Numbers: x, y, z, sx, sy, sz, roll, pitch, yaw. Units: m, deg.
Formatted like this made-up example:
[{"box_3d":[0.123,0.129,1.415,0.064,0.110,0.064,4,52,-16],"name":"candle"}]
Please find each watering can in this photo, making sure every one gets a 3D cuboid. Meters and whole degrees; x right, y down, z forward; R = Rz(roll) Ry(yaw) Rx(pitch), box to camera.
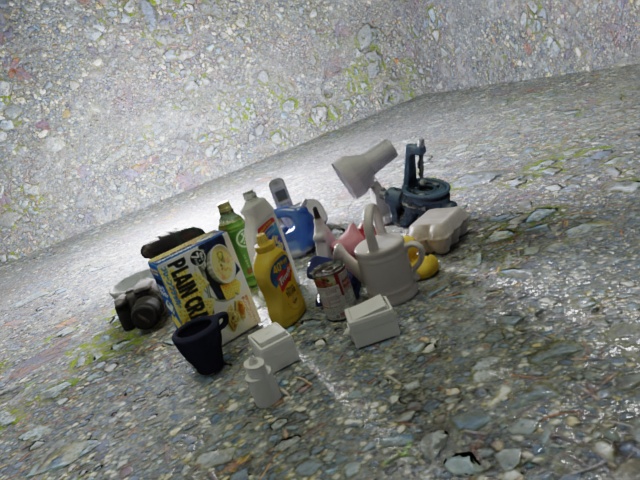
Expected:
[{"box_3d":[0.110,0.025,1.105,0.173,0.194,0.101,-18,18,3],"name":"watering can"}]

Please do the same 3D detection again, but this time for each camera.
[{"box_3d":[-0.436,0.161,1.398,0.143,0.101,0.136,-19,18,0],"name":"camera"}]

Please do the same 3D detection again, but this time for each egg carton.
[{"box_3d":[0.270,-0.024,1.297,0.107,0.069,0.151,-4,23,39],"name":"egg carton"}]

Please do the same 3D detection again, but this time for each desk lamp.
[{"box_3d":[0.154,-0.154,1.563,0.203,0.214,0.117,-21,18,-6],"name":"desk lamp"}]

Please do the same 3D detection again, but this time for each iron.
[{"box_3d":[-0.120,-0.022,1.562,0.257,0.141,0.119,-13,19,16],"name":"iron"}]

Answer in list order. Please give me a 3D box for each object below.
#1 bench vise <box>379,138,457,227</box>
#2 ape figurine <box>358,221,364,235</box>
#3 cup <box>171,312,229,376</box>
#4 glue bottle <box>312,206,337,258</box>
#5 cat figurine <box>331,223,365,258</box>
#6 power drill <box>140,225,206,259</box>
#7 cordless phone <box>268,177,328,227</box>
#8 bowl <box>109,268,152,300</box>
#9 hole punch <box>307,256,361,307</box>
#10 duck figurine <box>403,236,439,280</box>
[{"box_3d":[0.226,-0.139,1.437,0.206,0.220,0.122,-9,20,27],"name":"bench vise"},{"box_3d":[0.115,-0.003,1.352,0.076,0.092,0.077,-24,18,-16],"name":"ape figurine"},{"box_3d":[-0.209,0.196,1.076,0.091,0.095,0.118,1,26,47],"name":"cup"},{"box_3d":[0.012,0.005,1.298,0.037,0.173,0.078,-10,20,26],"name":"glue bottle"},{"box_3d":[0.095,0.018,1.265,0.127,0.118,0.067,-9,20,27],"name":"cat figurine"},{"box_3d":[-0.334,0.065,1.404,0.075,0.209,0.230,-12,19,20],"name":"power drill"},{"box_3d":[-0.069,-0.108,1.696,0.148,0.185,0.094,-26,19,-21],"name":"cordless phone"},{"box_3d":[-0.479,0.138,1.555,0.167,0.075,0.167,-17,18,6],"name":"bowl"},{"box_3d":[0.031,0.076,1.202,0.101,0.091,0.108,-14,18,13],"name":"hole punch"},{"box_3d":[0.190,0.033,1.180,0.104,0.086,0.078,-3,24,41],"name":"duck figurine"}]
